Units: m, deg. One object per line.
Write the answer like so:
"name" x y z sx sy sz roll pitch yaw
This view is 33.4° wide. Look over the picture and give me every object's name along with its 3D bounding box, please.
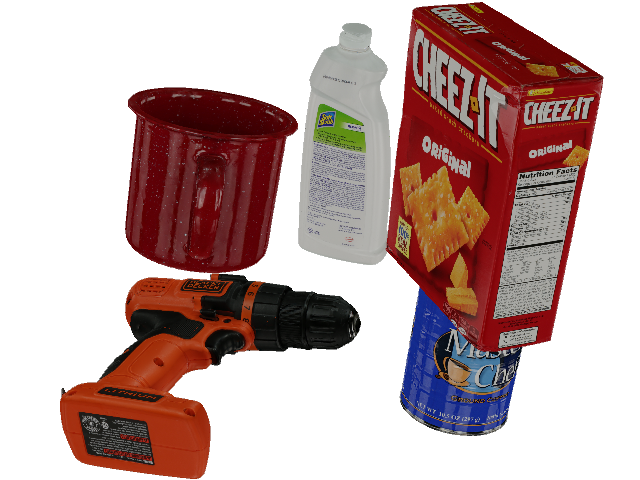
"coffee can" 0.133 0.090 0.971 0.103 0.140 0.103 6 22 -3
"mug" -0.063 -0.029 0.583 0.093 0.081 0.117 6 21 -12
"cracker box" 0.118 -0.049 0.798 0.072 0.214 0.164 -9 32 -21
"power drill" -0.080 0.087 0.749 0.185 0.057 0.187 2 26 19
"bleach bottle" 0.033 -0.100 1.106 0.102 0.251 0.068 12 33 10
